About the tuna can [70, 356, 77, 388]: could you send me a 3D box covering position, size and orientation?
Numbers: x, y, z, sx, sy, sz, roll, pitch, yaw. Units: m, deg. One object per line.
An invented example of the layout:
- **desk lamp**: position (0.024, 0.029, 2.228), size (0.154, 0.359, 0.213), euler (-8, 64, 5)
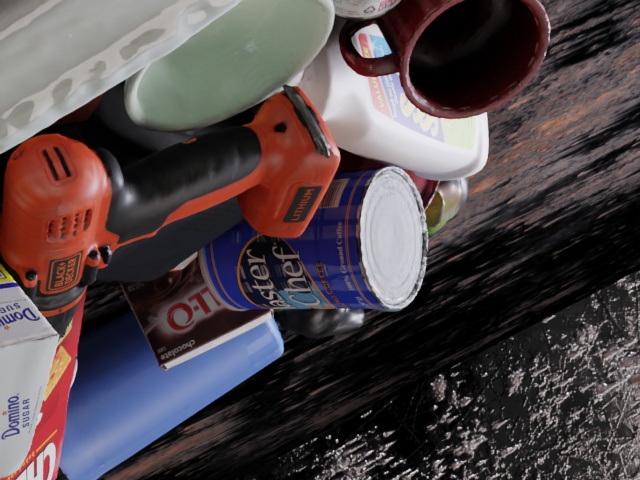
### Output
- **tuna can**: position (-0.244, 0.101, 0.883), size (0.086, 0.086, 0.034), euler (-24, 165, -18)

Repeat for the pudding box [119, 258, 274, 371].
- **pudding box**: position (-0.110, 0.052, 0.957), size (0.113, 0.090, 0.039), euler (-27, 165, -5)

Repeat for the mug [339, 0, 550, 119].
- **mug**: position (0.068, -0.130, 0.643), size (0.117, 0.081, 0.093), euler (-19, 138, -3)

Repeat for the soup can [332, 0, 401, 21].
- **soup can**: position (0.026, -0.169, 0.550), size (0.068, 0.068, 0.102), euler (-24, 164, -18)

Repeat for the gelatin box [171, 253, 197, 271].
- **gelatin box**: position (-0.125, -0.004, 0.870), size (0.073, 0.030, 0.089), euler (-41, 160, 31)

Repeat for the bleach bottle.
- **bleach bottle**: position (0.035, -0.096, 0.732), size (0.068, 0.102, 0.250), euler (-4, 179, 32)

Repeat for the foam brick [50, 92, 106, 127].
- **foam brick**: position (-0.149, -0.089, 0.526), size (0.078, 0.053, 0.051), euler (-15, 159, -38)

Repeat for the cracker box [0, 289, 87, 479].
- **cracker box**: position (-0.240, 0.126, 0.744), size (0.164, 0.072, 0.214), euler (-50, 159, -57)

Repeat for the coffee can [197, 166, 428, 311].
- **coffee can**: position (-0.005, 0.001, 0.789), size (0.141, 0.103, 0.102), euler (-3, 180, 32)

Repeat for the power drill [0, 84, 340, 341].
- **power drill**: position (-0.091, -0.009, 0.598), size (0.187, 0.057, 0.185), euler (-21, 160, -28)

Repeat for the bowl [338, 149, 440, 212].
- **bowl**: position (0.022, -0.035, 0.896), size (0.162, 0.055, 0.162), euler (-35, -156, 18)

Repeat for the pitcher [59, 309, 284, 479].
- **pitcher**: position (-0.160, 0.128, 1.040), size (0.242, 0.145, 0.149), euler (-30, -165, -9)

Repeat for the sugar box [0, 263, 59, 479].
- **sugar box**: position (-0.203, 0.035, 0.553), size (0.048, 0.176, 0.093), euler (-12, 133, -46)
